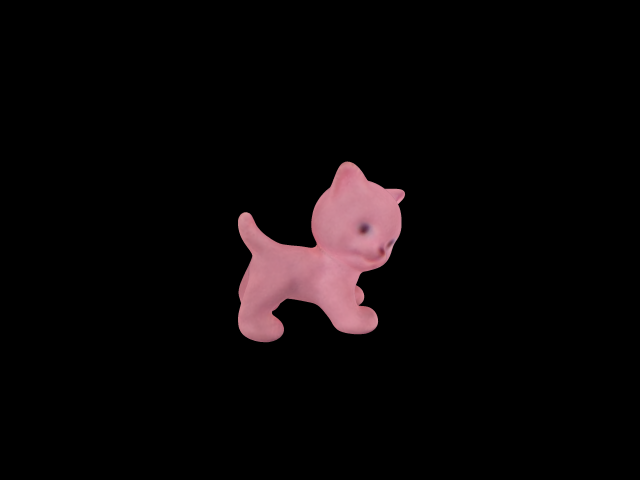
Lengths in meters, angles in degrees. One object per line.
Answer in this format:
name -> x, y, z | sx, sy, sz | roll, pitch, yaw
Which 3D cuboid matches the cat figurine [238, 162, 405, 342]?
cat figurine -> 0.004, 0.001, 0.400 | 0.128, 0.118, 0.067 | -4, 20, -11
